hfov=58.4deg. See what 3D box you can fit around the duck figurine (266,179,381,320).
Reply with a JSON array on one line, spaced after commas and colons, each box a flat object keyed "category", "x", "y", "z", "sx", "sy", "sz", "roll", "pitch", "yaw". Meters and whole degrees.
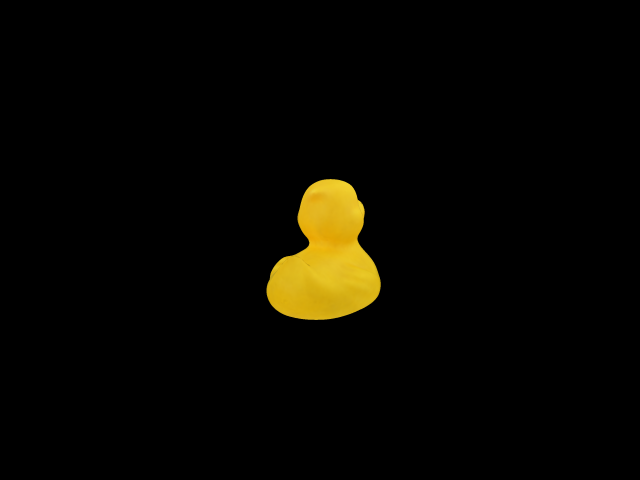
[{"category": "duck figurine", "x": 0.004, "y": 0.001, "z": 0.400, "sx": 0.077, "sy": 0.086, "sz": 0.105, "roll": 8, "pitch": 18, "yaw": 27}]
